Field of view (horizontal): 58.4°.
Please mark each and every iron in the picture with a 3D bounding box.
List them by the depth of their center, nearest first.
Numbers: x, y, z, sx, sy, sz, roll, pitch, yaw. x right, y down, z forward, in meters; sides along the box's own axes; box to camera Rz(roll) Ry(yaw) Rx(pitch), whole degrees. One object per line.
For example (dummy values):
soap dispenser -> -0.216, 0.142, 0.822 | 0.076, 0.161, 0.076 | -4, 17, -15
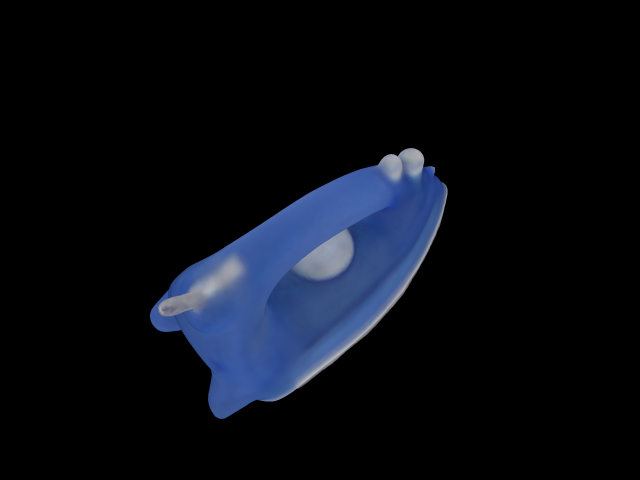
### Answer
iron -> 0.004, 0.001, 0.400 | 0.258, 0.141, 0.118 | -36, 71, -15
